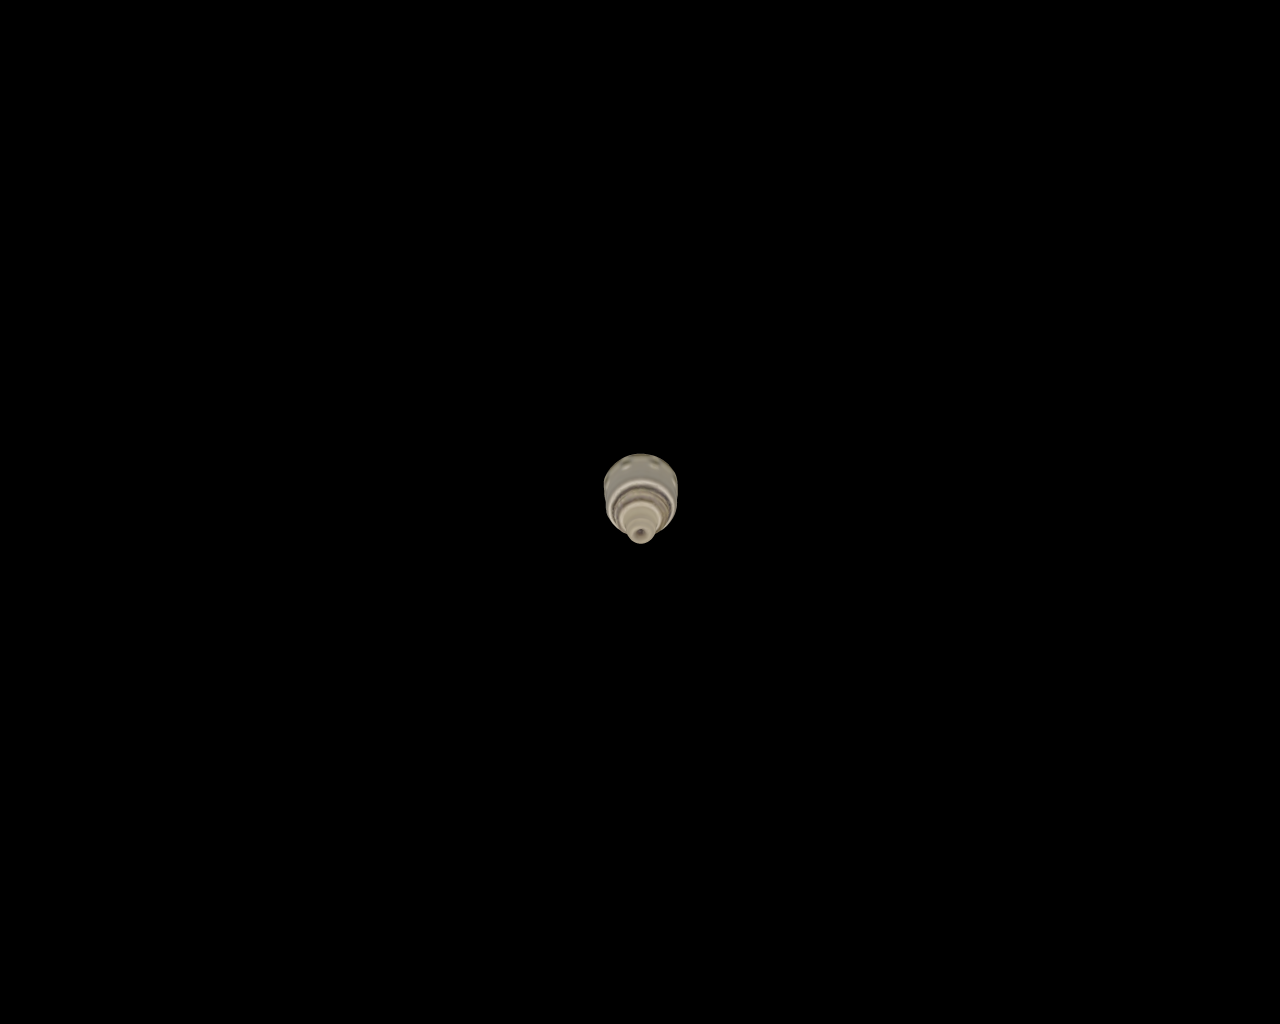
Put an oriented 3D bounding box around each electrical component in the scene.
[{"bbox_3d":[0.001,-0.003,0.650,0.048,0.048,0.062,0,32,0],"label":"electrical component"}]
